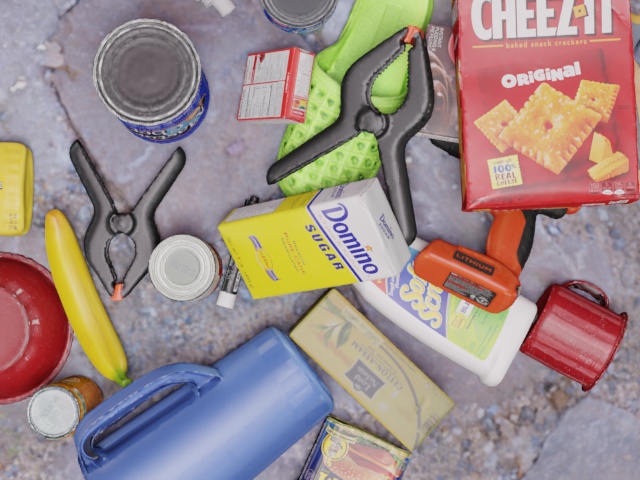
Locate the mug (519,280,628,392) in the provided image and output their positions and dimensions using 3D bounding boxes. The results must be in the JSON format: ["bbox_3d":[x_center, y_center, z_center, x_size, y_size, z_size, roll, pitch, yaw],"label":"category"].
[{"bbox_3d":[0.263,0.088,1.105,0.081,0.093,0.117,28,57,4],"label":"mug"}]

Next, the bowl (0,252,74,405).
[{"bbox_3d":[-0.338,0.091,1.098,0.162,0.055,0.162,0,87,-2],"label":"bowl"}]

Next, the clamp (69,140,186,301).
[{"bbox_3d":[-0.195,-0.024,1.114,0.120,0.039,0.171,-5,94,5],"label":"clamp"}]

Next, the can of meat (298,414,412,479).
[{"bbox_3d":[0.034,0.238,1.102,0.102,0.057,0.084,25,85,-1],"label":"can of meat"}]

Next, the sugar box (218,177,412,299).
[{"bbox_3d":[-0.007,0.001,1.057,0.177,0.048,0.093,-11,115,36],"label":"sugar box"}]

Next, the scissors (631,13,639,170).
[{"bbox_3d":[0.314,-0.180,1.056,0.096,0.016,0.202,-25,89,-1],"label":"scissors"}]

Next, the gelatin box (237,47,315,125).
[{"bbox_3d":[-0.046,-0.157,1.101,0.030,0.089,0.073,11,86,-37],"label":"gelatin box"}]

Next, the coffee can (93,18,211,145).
[{"bbox_3d":[-0.165,-0.155,1.069,0.103,0.140,0.103,0,88,-2],"label":"coffee can"}]

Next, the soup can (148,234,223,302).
[{"bbox_3d":[-0.135,0.029,1.082,0.068,0.102,0.068,0,87,-2],"label":"soup can"}]

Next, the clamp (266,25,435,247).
[{"bbox_3d":[0.061,-0.106,1.048,0.164,0.036,0.210,32,103,9],"label":"clamp"}]

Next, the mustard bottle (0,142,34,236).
[{"bbox_3d":[-0.396,-0.053,1.099,0.191,0.058,0.096,1,87,-2],"label":"mustard bottle"}]

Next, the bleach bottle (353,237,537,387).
[{"bbox_3d":[0.092,0.050,1.109,0.251,0.068,0.102,28,87,2],"label":"bleach bottle"}]

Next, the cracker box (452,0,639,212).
[{"bbox_3d":[0.213,-0.137,1.016,0.164,0.072,0.214,-2,90,3],"label":"cracker box"}]

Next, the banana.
[{"bbox_3d":[-0.239,0.065,1.097,0.037,0.070,0.198,-23,84,-37],"label":"banana"}]

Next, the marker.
[{"bbox_3d":[-0.084,0.012,1.126,0.020,0.020,0.121,15,87,-1],"label":"marker"}]

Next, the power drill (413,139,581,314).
[{"bbox_3d":[0.165,-0.033,1.086,0.184,0.057,0.187,26,63,7],"label":"power drill"}]

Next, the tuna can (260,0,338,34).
[{"bbox_3d":[-0.022,-0.263,1.131,0.086,0.034,0.086,0,88,-2],"label":"tuna can"}]

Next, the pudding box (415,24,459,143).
[{"bbox_3d":[0.142,-0.154,1.074,0.090,0.039,0.113,10,91,2],"label":"pudding box"}]

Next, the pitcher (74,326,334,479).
[{"bbox_3d":[-0.114,0.190,1.061,0.242,0.149,0.145,-37,77,-6],"label":"pitcher"}]

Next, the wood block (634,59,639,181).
[{"bbox_3d":[0.284,-0.148,1.108,0.091,0.090,0.206,-33,89,-2],"label":"wood block"}]
